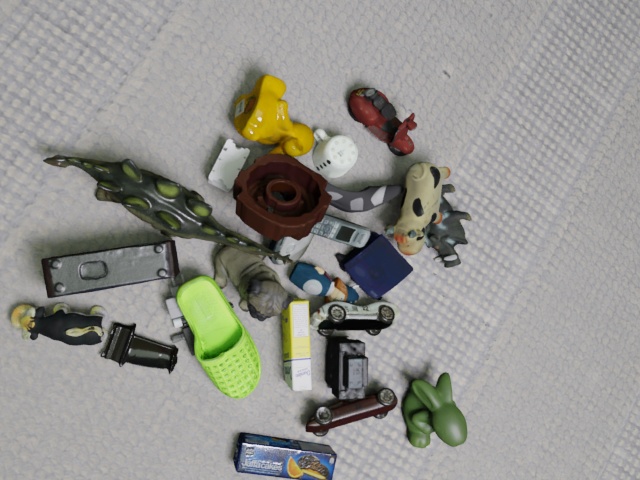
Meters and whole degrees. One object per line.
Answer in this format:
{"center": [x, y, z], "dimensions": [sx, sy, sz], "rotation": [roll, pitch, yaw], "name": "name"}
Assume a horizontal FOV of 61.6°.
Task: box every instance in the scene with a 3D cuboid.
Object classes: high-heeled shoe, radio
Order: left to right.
{"center": [-0.377, 0.049, 0.982], "dimensions": [0.230, 0.131, 0.073], "rotation": [-10, 92, -15], "name": "radio"}
{"center": [0.041, -0.120, 1.117], "dimensions": [0.249, 0.086, 0.145], "rotation": [-19, 99, -6], "name": "high-heeled shoe"}

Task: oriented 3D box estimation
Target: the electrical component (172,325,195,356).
{"center": [-0.244, 0.197, 1.069], "dimensions": [0.094, 0.021, 0.063], "rotation": [-18, 94, -15], "name": "electrical component"}

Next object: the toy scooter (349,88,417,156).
{"center": [0.142, -0.255, 1.127], "dimensions": [0.184, 0.135, 0.075], "rotation": [44, 80, -8], "name": "toy scooter"}

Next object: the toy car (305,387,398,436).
{"center": [0.065, 0.353, 1.113], "dimensions": [0.202, 0.089, 0.053], "rotation": [-11, 58, -13], "name": "toy car"}

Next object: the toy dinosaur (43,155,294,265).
{"center": [-0.271, -0.056, 0.981], "dimensions": [0.471, 0.198, 0.105], "rotation": [22, 86, -11], "name": "toy dinosaur"}

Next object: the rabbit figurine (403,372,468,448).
{"center": [0.252, 0.356, 1.117], "dimensions": [0.121, 0.170, 0.159], "rotation": [-10, 92, -15], "name": "rabbit figurine"}

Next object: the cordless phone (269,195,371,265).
{"center": [-0.002, -0.002, 1.083], "dimensions": [0.184, 0.089, 0.146], "rotation": [18, 119, -14], "name": "cordless phone"}

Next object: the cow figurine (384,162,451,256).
{"center": [0.199, -0.063, 1.099], "dimensions": [0.127, 0.086, 0.194], "rotation": [2, 100, -54], "name": "cow figurine"}

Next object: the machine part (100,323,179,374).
{"center": [-0.341, 0.212, 1.036], "dimensions": [0.139, 0.039, 0.084], "rotation": [22, 77, -11], "name": "machine part"}

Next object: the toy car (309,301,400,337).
{"center": [0.072, 0.160, 1.112], "dimensions": [0.202, 0.073, 0.056], "rotation": [4, 53, -25], "name": "toy car"}

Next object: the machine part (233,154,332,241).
{"center": [-0.069, -0.076, 0.973], "dimensions": [0.179, 0.056, 0.179], "rotation": [9, 49, -10], "name": "machine part"}

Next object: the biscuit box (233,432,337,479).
{"center": [-0.071, 0.441, 1.086], "dimensions": [0.203, 0.059, 0.062], "rotation": [13, 85, -14], "name": "biscuit box"}

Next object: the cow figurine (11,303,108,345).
{"center": [-0.476, 0.156, 0.972], "dimensions": [0.167, 0.098, 0.068], "rotation": [7, 93, -15], "name": "cow figurine"}

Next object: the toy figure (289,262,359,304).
{"center": [0.011, 0.098, 1.121], "dimensions": [0.154, 0.064, 0.058], "rotation": [27, 58, -9], "name": "toy figure"}

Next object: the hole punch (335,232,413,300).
{"center": [0.120, 0.055, 1.137], "dimensions": [0.116, 0.092, 0.142], "rotation": [-46, 103, -8], "name": "hole punch"}

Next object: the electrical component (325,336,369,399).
{"center": [0.053, 0.257, 1.087], "dimensions": [0.058, 0.134, 0.114], "rotation": [0, 86, -15], "name": "electrical component"}

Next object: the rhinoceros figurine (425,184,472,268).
{"center": [0.270, -0.033, 1.184], "dimensions": [0.112, 0.073, 0.190], "rotation": [-23, 94, -15], "name": "rhinoceros figurine"}

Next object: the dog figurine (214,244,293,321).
{"center": [-0.133, 0.063, 1.016], "dimensions": [0.172, 0.190, 0.121], "rotation": [43, 79, -8], "name": "dog figurine"}

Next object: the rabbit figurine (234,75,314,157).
{"center": [-0.075, -0.219, 1.069], "dimensions": [0.173, 0.122, 0.162], "rotation": [27, 41, -40], "name": "rabbit figurine"}
